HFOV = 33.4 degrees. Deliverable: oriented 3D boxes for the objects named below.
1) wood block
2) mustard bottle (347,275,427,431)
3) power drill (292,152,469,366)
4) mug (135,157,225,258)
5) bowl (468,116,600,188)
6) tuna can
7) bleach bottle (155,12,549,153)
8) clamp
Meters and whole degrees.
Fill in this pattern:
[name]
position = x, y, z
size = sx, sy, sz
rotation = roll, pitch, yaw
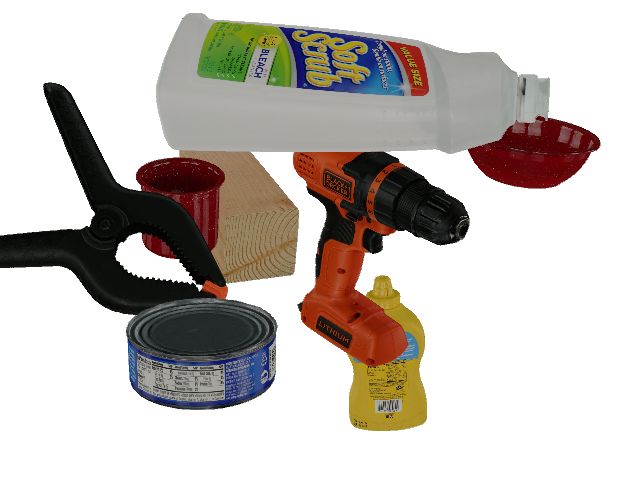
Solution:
[wood block]
position = -0.106, -0.038, 1.321
size = 0.090, 0.090, 0.206
rotation = -7, 29, -21
[mustard bottle]
position = 0.079, 0.135, 1.294
size = 0.096, 0.192, 0.058
rotation = -3, 19, 3
[power drill]
position = 0.046, 0.013, 0.930
size = 0.057, 0.188, 0.185
rotation = -21, 38, -37
[mug]
position = -0.152, -0.039, 1.144
size = 0.093, 0.081, 0.117
rotation = -4, 29, -15
[bowl]
position = 0.234, -0.100, 1.221
size = 0.162, 0.055, 0.162
rotation = 5, 22, -2
[tuna can]
position = -0.067, 0.064, 0.612
size = 0.086, 0.034, 0.086
rotation = 1, 18, 0
[bleach bottle]
position = 0.024, -0.102, 0.711
size = 0.251, 0.068, 0.102
rotation = 3, 45, 10
[clamp]
position = -0.158, -0.017, 0.783
size = 0.210, 0.164, 0.036
rotation = 23, -20, -1
